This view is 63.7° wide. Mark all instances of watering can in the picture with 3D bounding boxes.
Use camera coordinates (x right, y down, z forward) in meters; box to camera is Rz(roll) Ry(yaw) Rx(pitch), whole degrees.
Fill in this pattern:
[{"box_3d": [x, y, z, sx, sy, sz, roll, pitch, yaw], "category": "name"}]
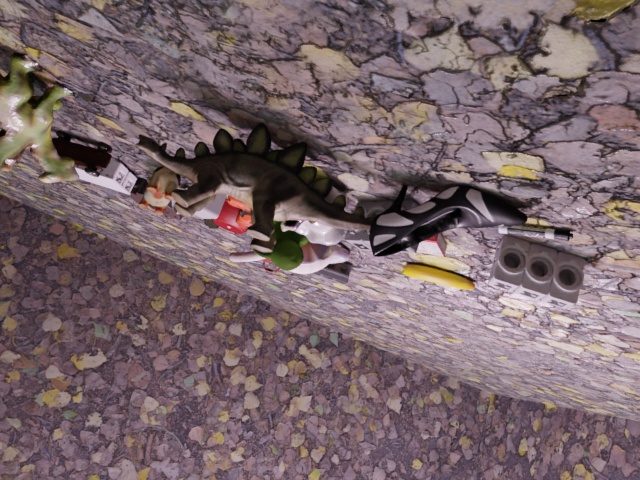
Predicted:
[{"box_3d": [-0.088, 0.035, 1.420, 0.348, 0.105, 0.221, 0, 164, -2], "category": "watering can"}]

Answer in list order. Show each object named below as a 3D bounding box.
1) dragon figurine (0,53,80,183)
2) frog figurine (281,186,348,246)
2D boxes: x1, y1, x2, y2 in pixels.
[{"box_3d": [-0.636, -0.241, 1.023, 0.123, 0.245, 0.404, 16, 166, 31], "category": "dragon figurine"}, {"box_3d": [0.003, -0.054, 1.073, 0.136, 0.125, 0.158, -37, 153, 21], "category": "frog figurine"}]
